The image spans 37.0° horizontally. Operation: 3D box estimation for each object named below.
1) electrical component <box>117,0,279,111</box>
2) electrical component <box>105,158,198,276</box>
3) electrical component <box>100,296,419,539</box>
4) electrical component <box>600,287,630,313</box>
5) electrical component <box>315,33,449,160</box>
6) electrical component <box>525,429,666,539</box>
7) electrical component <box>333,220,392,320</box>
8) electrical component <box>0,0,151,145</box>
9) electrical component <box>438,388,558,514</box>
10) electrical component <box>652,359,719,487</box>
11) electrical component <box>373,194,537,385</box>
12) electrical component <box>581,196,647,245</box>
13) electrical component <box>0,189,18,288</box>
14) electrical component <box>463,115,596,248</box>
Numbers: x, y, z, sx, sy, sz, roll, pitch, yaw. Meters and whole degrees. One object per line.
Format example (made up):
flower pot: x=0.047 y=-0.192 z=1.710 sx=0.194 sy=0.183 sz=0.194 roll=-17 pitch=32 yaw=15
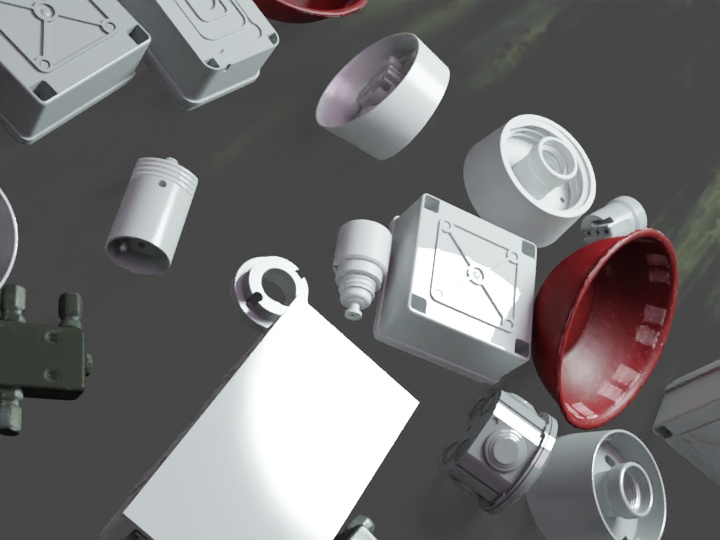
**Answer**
electrical component: x=-0.126 y=-0.183 z=0.793 sx=0.078 sy=0.057 sz=0.113 roll=-34 pitch=85 yaw=-40
electrical component: x=-0.136 y=-0.041 z=0.715 sx=0.043 sy=0.043 sz=0.081 roll=25 pitch=53 yaw=-18
electrical component: x=-0.058 y=0.121 z=0.660 sx=0.105 sy=0.060 sz=0.186 roll=42 pitch=50 yaw=-5
electrical component: x=0.220 y=0.025 z=0.903 sx=0.062 sy=0.043 sz=0.043 roll=39 pitch=50 yaw=-9
electrical component: x=0.020 y=-0.136 z=0.835 sx=0.064 sy=0.099 sz=0.099 roll=34 pitch=51 yaw=-20
electrical component: x=0.178 y=0.167 z=0.798 sx=0.099 sy=0.064 sz=0.099 roll=19 pitch=61 yaw=-38
electrical component: x=0.000 y=0.000 z=0.780 sx=0.040 sy=0.040 sz=0.078 roll=22 pitch=55 yaw=-20
electrical component: x=-0.218 y=-0.156 z=0.721 sx=0.108 sy=0.056 sz=0.108 roll=46 pitch=50 yaw=-2
electrical component: x=0.096 y=0.124 z=0.745 sx=0.051 sy=0.080 sz=0.080 roll=36 pitch=51 yaw=-4
electrical component: x=0.313 y=0.125 z=0.862 sx=0.109 sy=0.109 sz=0.056 roll=40 pitch=53 yaw=-7
electrical component: x=0.073 y=0.015 z=0.806 sx=0.109 sy=0.056 sz=0.108 roll=23 pitch=54 yaw=-20
electrical component: x=0.222 y=-0.039 z=0.944 sx=0.046 sy=0.040 sz=0.040 roll=-24 pitch=78 yaw=-33
electrical component: x=-0.251 y=-0.010 z=0.610 sx=0.099 sy=0.064 sz=0.099 roll=15 pitch=58 yaw=-25
electrical component: x=0.149 y=-0.080 z=0.905 sx=0.108 sy=0.060 sz=0.108 roll=15 pitch=57 yaw=-25
